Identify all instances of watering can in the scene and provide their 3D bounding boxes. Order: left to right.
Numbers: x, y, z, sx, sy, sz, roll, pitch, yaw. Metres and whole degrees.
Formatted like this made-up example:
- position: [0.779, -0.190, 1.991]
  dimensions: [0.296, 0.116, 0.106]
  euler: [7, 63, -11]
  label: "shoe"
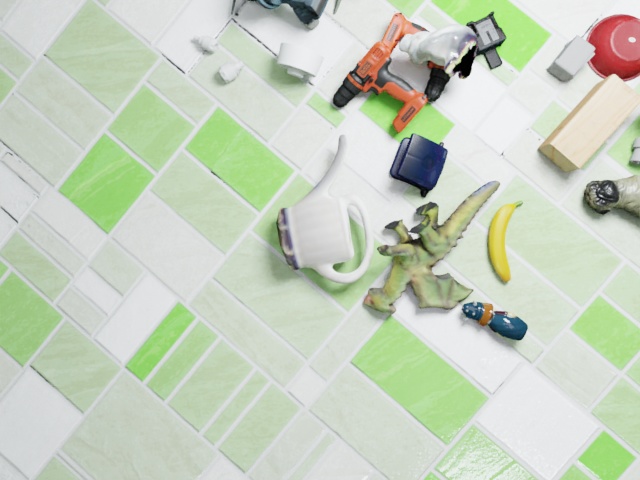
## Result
- position: [0.004, -0.061, 1.220]
  dimensions: [0.224, 0.104, 0.348]
  euler: [-11, 90, 5]
  label: "watering can"

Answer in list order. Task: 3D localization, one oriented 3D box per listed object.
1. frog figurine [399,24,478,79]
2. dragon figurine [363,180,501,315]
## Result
- position: [0.264, -0.436, 1.145]
  dimensions: [0.139, 0.120, 0.161]
  euler: [-28, 59, -36]
  label: "frog figurine"
- position: [0.278, 0.048, 1.220]
  dimensions: [0.409, 0.124, 0.240]
  euler: [-26, 106, 6]
  label: "dragon figurine"
